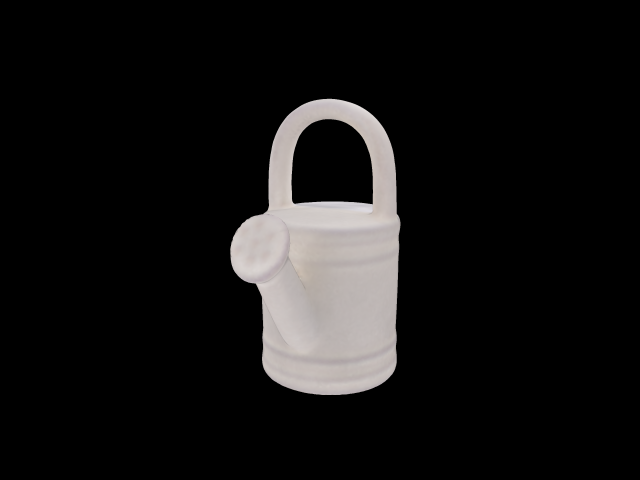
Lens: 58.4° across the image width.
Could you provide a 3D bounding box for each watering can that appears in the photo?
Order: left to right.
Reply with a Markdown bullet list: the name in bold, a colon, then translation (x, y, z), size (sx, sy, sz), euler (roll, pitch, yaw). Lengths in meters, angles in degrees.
- **watering can**: translation (0.006, 0.002, 0.399), size (0.101, 0.194, 0.173), euler (2, 14, 6)
